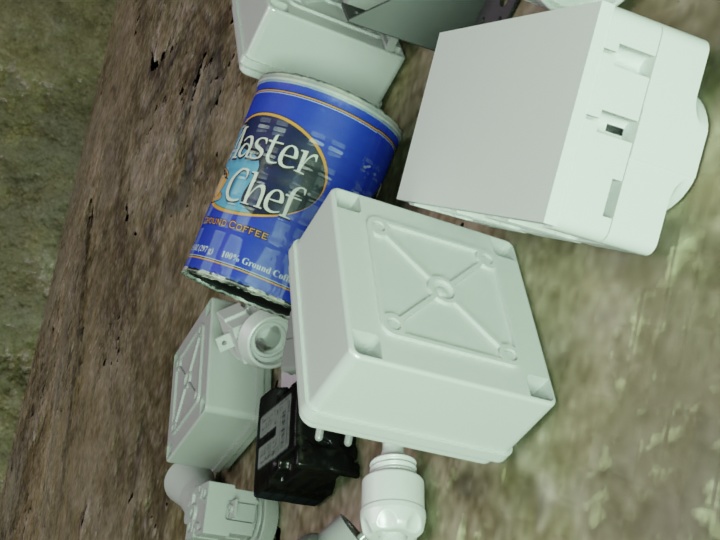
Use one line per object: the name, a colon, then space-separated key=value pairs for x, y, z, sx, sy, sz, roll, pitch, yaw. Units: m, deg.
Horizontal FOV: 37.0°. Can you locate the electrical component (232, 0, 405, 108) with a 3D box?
electrical component: x=-0.033 y=-0.174 z=0.781 sx=0.056 sy=0.109 sz=0.108 roll=-59 pitch=27 yaw=32

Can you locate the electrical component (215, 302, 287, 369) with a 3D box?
electrical component: x=-0.077 y=0.048 z=0.830 sx=0.055 sy=0.066 sz=0.048 roll=30 pitch=140 yaw=60

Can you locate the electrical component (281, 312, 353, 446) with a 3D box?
electrical component: x=-0.010 y=0.065 z=0.636 sx=0.047 sy=0.066 sz=0.076 roll=162 pitch=119 yaw=-65

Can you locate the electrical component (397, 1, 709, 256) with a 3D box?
electrical component: x=0.083 y=-0.062 z=0.489 sx=0.150 sy=0.062 sz=0.089 roll=-161 pitch=85 yaw=-68

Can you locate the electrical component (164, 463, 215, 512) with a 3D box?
electrical component: x=-0.137 y=0.190 z=0.910 sx=0.065 sy=0.044 sz=0.044 roll=29 pitch=104 yaw=63

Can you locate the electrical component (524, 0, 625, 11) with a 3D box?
electrical component: x=0.101 y=-0.155 z=0.508 sx=0.057 sy=0.058 sz=0.078 roll=-98 pitch=31 yaw=-49

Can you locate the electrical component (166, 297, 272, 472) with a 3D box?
electrical component: x=-0.118 y=0.097 z=0.897 sx=0.108 sy=0.056 sz=0.108 roll=129 pitch=147 yaw=-47

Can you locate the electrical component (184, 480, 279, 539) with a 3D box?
electrical component: x=-0.092 y=0.179 z=0.783 sx=0.066 sy=0.055 sz=0.048 roll=142 pitch=137 yaw=-58

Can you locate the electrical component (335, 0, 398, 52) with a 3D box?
electrical component: x=0.014 y=-0.220 z=0.753 sx=0.121 sy=0.063 sz=0.078 roll=-103 pitch=33 yaw=-49

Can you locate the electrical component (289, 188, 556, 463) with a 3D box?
electrical component: x=0.026 y=0.027 z=0.513 sx=0.056 sy=0.109 sz=0.108 roll=-55 pitch=30 yaw=38

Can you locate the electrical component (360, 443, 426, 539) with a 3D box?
electrical component: x=0.018 y=0.115 z=0.580 sx=0.035 sy=0.035 sz=0.061 roll=129 pitch=150 yaw=-48

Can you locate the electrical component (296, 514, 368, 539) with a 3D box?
electrical component: x=-0.014 y=0.163 z=0.598 sx=0.079 sy=0.043 sz=0.077 roll=-41 pitch=-17 yaw=-3
